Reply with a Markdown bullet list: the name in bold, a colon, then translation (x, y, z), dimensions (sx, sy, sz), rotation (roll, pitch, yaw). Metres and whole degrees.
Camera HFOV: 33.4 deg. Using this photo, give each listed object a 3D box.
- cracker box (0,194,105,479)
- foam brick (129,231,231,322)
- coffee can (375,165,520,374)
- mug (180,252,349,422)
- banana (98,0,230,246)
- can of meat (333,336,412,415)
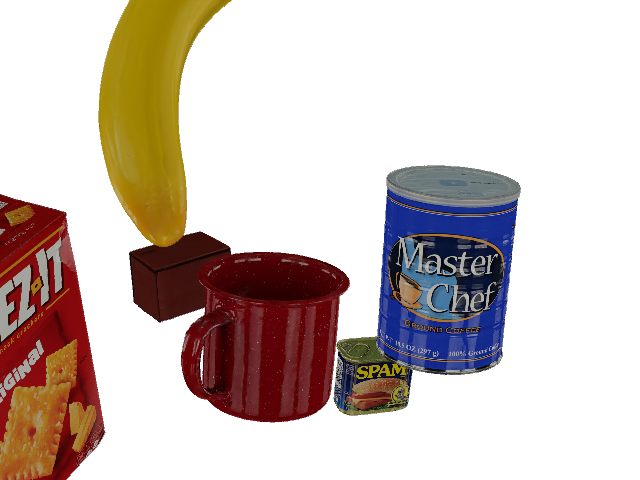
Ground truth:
- **cracker box**: translation (-0.233, 0.101, 0.751), dimensions (0.072, 0.214, 0.164), rotation (13, 35, 21)
- **foam brick**: translation (-0.125, 0.031, 0.961), dimensions (0.078, 0.051, 0.053), rotation (-18, 28, -32)
- **coffee can**: translation (0.098, 0.021, 0.838), dimensions (0.103, 0.140, 0.103), rotation (3, 17, -1)
- **mug**: translation (-0.039, 0.062, 0.653), dimensions (0.093, 0.081, 0.117), rotation (17, 21, 35)
- **banana**: translation (-0.069, -0.087, 0.516), dimensions (0.069, 0.197, 0.037), rotation (13, -32, 8)
- **can of meat**: translation (0.069, 0.175, 1.377), dimensions (0.102, 0.084, 0.057), rotation (-3, 24, -18)
